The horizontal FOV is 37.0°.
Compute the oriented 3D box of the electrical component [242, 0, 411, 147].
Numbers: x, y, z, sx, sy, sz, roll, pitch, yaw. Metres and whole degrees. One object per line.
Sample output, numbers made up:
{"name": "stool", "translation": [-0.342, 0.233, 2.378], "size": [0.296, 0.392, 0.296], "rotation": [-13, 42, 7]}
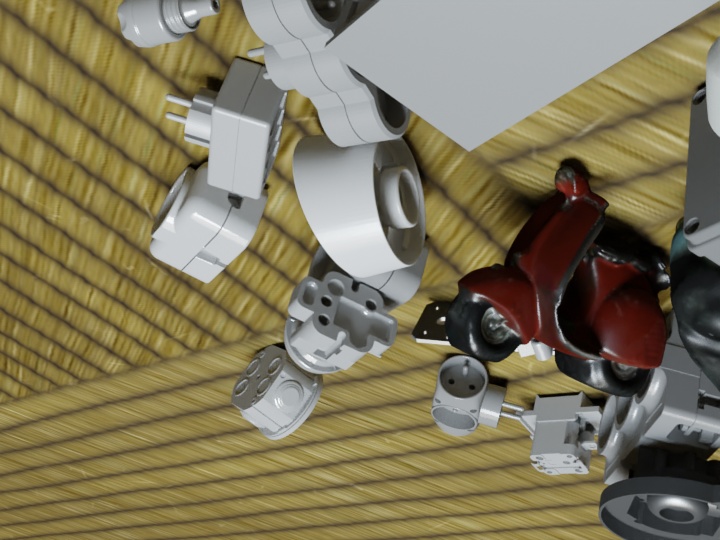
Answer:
{"name": "electrical component", "translation": [-0.031, -0.127, 0.633], "size": [0.074, 0.052, 0.138], "rotation": [-5, 142, 30]}

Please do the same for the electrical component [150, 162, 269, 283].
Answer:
{"name": "electrical component", "translation": [-0.118, -0.037, 0.812], "size": [0.059, 0.053, 0.095], "rotation": [28, 147, -18]}

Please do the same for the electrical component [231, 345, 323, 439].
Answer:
{"name": "electrical component", "translation": [-0.077, 0.113, 1.006], "size": [0.051, 0.080, 0.080], "rotation": [41, 141, -26]}

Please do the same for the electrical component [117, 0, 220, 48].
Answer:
{"name": "electrical component", "translation": [-0.113, -0.154, 0.646], "size": [0.061, 0.035, 0.035], "rotation": [-4, 143, 25]}

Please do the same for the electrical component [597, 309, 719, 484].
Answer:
{"name": "electrical component", "translation": [0.238, 0.107, 0.839], "size": [0.062, 0.089, 0.150], "rotation": [15, 148, 3]}

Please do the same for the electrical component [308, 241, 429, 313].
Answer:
{"name": "electrical component", "translation": [0.000, 0.000, 0.816], "size": [0.059, 0.053, 0.095], "rotation": [29, 146, -19]}

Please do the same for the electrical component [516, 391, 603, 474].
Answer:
{"name": "electrical component", "translation": [0.181, 0.146, 0.953], "size": [0.081, 0.063, 0.042], "rotation": [-10, 139, 36]}

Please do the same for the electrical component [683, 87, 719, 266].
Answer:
{"name": "electrical component", "translation": [0.230, -0.063, 0.562], "size": [0.056, 0.108, 0.109], "rotation": [28, 147, -23]}

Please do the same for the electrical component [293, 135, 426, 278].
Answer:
{"name": "electrical component", "translation": [0.003, -0.045, 0.707], "size": [0.064, 0.099, 0.099], "rotation": [-8, 141, 24]}

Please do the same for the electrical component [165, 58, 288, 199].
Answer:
{"name": "electrical component", "translation": [-0.093, -0.098, 0.712], "size": [0.076, 0.047, 0.083], "rotation": [17, 148, 0]}

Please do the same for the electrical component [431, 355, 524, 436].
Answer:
{"name": "electrical component", "translation": [0.107, 0.118, 0.958], "size": [0.079, 0.044, 0.077], "rotation": [15, 149, 11]}

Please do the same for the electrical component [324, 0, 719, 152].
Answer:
{"name": "electrical component", "translation": [0.083, -0.147, 0.542], "size": [0.105, 0.060, 0.186], "rotation": [32, 145, -24]}

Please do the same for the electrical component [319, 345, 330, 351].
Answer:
{"name": "electrical component", "translation": [-0.030, 0.037, 0.902], "size": [0.044, 0.044, 0.065], "rotation": [16, 143, 1]}

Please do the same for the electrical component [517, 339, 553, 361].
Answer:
{"name": "electrical component", "translation": [0.128, 0.026, 0.794], "size": [0.048, 0.066, 0.055], "rotation": [-16, 117, 18]}

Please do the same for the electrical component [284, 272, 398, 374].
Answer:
{"name": "electrical component", "translation": [-0.021, 0.042, 0.782], "size": [0.078, 0.058, 0.057], "rotation": [26, 144, -15]}
